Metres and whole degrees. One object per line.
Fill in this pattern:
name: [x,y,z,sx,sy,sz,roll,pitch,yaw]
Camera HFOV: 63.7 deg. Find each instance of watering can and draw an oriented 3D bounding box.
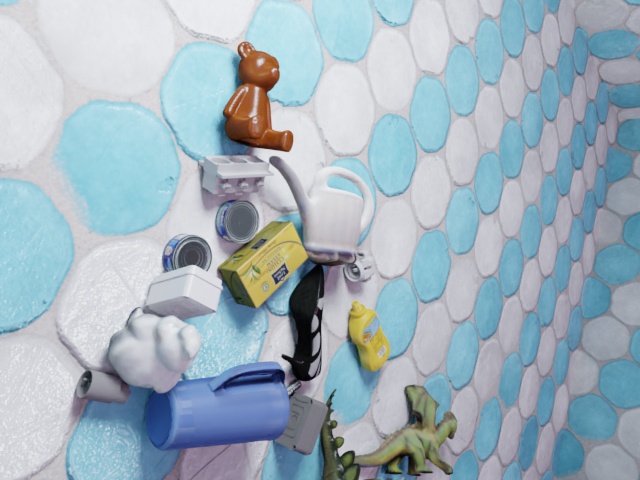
watering can: [0.003,-0.057,1.132,0.346,0.104,0.225,10,86,-47]

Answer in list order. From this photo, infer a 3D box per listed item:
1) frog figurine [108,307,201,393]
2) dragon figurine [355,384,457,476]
frog figurine: [-0.259,0.183,0.829,0.124,0.159,0.136,-21,109,-42]
dragon figurine: [0.261,0.538,1.467,0.407,0.120,0.248,23,57,-31]
